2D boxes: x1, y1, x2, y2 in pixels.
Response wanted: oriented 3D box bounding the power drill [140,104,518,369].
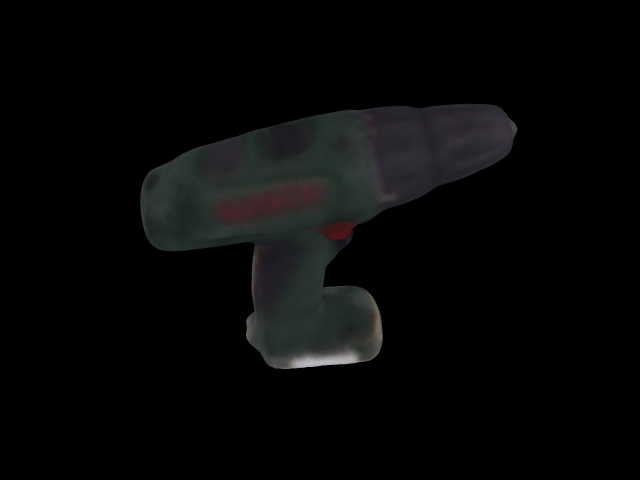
[{"bbox_3d":[0.004,0.001,0.400,0.229,0.208,0.075,-5,46,-4],"label":"power drill"}]
